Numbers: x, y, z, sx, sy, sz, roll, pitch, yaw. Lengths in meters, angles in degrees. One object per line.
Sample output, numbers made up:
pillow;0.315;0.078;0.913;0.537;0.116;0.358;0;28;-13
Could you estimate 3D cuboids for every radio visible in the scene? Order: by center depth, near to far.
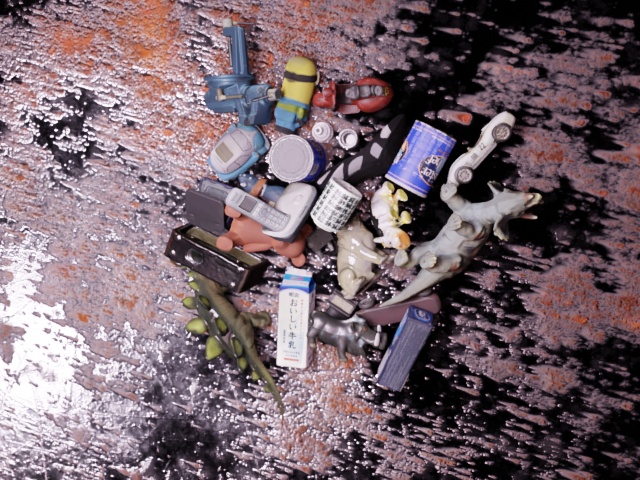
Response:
radio;-0.255;0.041;1.314;0.230;0.131;0.073;25;105;10

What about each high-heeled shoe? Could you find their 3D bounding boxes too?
high-heeled shoe;0.091;-0.194;1.241;0.145;0.086;0.248;26;84;31

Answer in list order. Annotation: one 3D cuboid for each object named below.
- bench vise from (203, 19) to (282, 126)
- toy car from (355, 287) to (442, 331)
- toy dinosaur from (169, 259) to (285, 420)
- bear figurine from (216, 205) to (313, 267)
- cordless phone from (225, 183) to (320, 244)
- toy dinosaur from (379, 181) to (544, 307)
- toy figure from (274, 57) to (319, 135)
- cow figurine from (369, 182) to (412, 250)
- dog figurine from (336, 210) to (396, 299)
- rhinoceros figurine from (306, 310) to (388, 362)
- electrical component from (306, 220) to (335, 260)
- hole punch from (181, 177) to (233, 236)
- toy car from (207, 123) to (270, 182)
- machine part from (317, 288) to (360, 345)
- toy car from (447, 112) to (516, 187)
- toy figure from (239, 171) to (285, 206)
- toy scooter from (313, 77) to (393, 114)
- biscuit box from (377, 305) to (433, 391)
bench vise;-0.185;-0.383;1.233;0.224;0.129;0.240;10;109;46
toy car;0.183;0.163;1.262;0.202;0.053;0.089;-15;113;16
toy dinosaur;-0.215;0.216;1.289;0.471;0.198;0.105;47;112;7
bear figurine;-0.126;-0.008;1.281;0.196;0.132;0.120;21;99;16
cordless phone;-0.109;-0.087;1.219;0.184;0.088;0.146;29;73;1
toy dinosaur;0.300;0.010;1.179;0.192;0.131;0.404;16;126;-32
toy figure;-0.057;-0.330;1.244;0.082;0.089;0.180;21;99;5
cow figurine;0.149;-0.038;1.197;0.068;0.167;0.098;22;138;-29
dog figurine;0.061;0.022;1.261;0.191;0.121;0.172;45;96;18
rhinoceros figurine;0.062;0.218;1.248;0.190;0.073;0.112;16;102;10
electrical component;-0.003;-0.004;1.280;0.063;0.021;0.094;-38;113;-26
hole punch;-0.267;-0.086;1.335;0.142;0.092;0.115;19;130;8
toy car;-0.209;-0.214;1.289;0.161;0.103;0.109;-37;86;13
machine part;0.033;0.190;1.311;0.084;0.039;0.138;29;101;1
toy car;0.346;-0.192;1.170;0.056;0.073;0.201;41;104;3
toy figure;-0.129;-0.113;1.300;0.155;0.064;0.057;25;111;8
toy scooter;0.068;-0.322;1.192;0.184;0.135;0.075;-3;95;13
biscuit box;0.196;0.250;1.238;0.063;0.059;0.202;21;116;1
